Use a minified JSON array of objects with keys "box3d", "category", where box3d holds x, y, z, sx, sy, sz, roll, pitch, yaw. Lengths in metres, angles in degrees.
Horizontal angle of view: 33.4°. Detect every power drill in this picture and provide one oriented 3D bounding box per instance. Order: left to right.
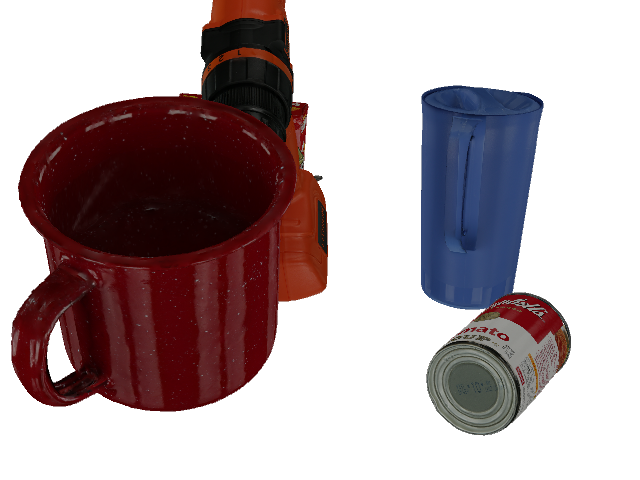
[{"box3d":[-0.032,-0.049,0.662,0.057,0.184,0.187,-4,-44,4],"category":"power drill"}]

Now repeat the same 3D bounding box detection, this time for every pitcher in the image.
[{"box3d":[0.171,-0.046,1.205,0.149,0.243,0.145,-9,24,-24],"category":"pitcher"}]

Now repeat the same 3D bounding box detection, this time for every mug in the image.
[{"box3d":[-0.062,0.014,0.378,0.093,0.081,0.117,23,46,21],"category":"mug"}]

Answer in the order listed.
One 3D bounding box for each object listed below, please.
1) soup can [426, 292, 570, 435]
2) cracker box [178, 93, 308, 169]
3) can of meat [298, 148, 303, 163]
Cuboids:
[{"box3d":[0.123,0.084,0.735,0.069,0.068,0.102,0,16,33],"category":"soup can"},{"box3d":[-0.105,-0.068,1.338,0.164,0.214,0.072,5,22,2],"category":"cracker box"},{"box3d":[-0.048,-0.038,0.867,0.057,0.084,0.102,-5,24,-11],"category":"can of meat"}]
